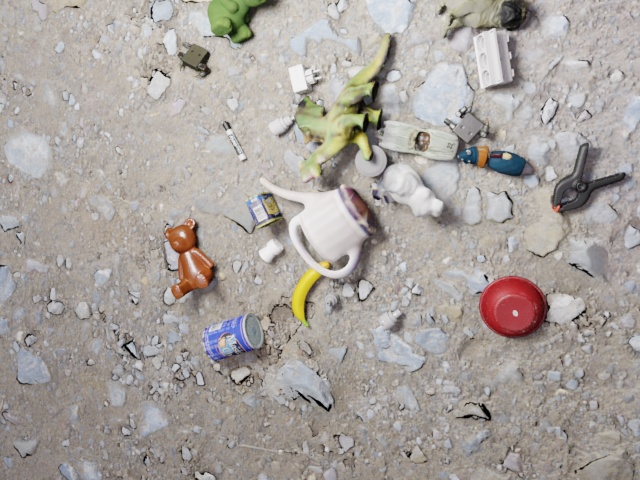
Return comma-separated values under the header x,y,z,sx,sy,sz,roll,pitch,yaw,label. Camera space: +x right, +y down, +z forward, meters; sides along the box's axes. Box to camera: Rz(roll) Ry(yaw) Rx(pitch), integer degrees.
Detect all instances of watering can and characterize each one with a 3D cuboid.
x,y,z,sx,sy,sz,roll,pitch,yaw,label
0.004,-0.068,1.345,0.222,0.104,0.348,-35,-93,16,watering can

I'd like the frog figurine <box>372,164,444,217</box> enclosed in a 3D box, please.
x,y,z,sx,sy,sz,roll,pitch,yaw,label
0.228,-0.121,1.256,0.160,0.135,0.124,14,-107,32,frog figurine

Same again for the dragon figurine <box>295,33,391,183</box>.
x,y,z,sx,sy,sz,roll,pitch,yaw,label
0.038,-0.330,1.300,0.243,0.121,0.414,8,-103,28,dragon figurine
